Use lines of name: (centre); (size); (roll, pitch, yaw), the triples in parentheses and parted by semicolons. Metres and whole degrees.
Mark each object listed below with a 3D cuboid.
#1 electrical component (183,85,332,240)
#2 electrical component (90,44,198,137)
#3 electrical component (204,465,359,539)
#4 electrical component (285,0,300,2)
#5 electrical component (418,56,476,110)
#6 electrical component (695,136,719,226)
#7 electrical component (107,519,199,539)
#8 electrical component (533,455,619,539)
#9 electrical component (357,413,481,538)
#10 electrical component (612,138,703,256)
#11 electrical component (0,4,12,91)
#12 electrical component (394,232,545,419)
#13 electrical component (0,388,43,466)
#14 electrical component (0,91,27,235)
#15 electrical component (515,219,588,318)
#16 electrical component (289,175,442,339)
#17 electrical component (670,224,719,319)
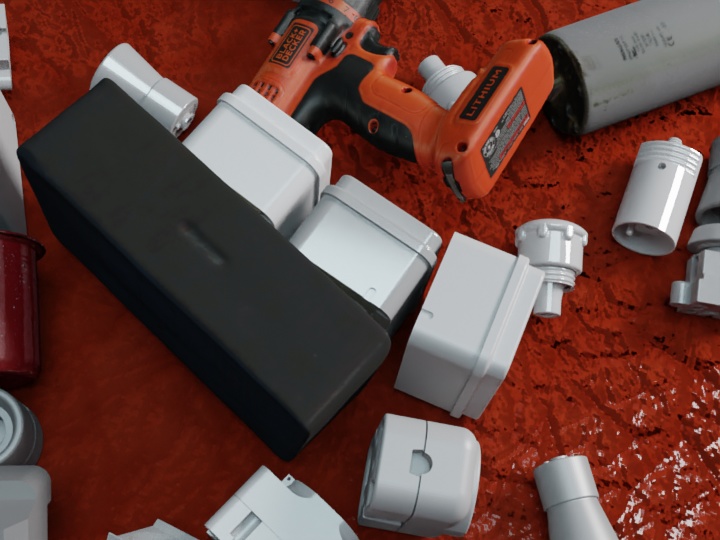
electrical component: (-0.064, -0.054, 0.672); (0.078, 0.113, 0.057); (37, 73, 8)
electrical component: (-0.143, -0.117, 0.726); (0.065, 0.044, 0.044); (34, 70, 2)
electrical component: (-0.038, 0.161, 0.626); (0.089, 0.050, 0.056); (42, 71, 10)
electrical component: (-0.047, -0.223, 0.767); (0.066, 0.055, 0.048); (8, 69, -3)
electrical component: (0.064, -0.122, 0.748); (0.048, 0.048, 0.062); (-28, 65, -15)
electrical component: (0.259, -0.062, 0.746); (0.044, 0.044, 0.065); (15, 64, 0)
electrical component: (-0.118, 0.180, 0.600); (0.042, 0.081, 0.063); (18, 95, 26)
electrical component: (0.130, 0.146, 0.655); (0.044, 0.044, 0.065); (-9, 66, -9)
electrical component: (0.035, 0.122, 0.624); (0.059, 0.095, 0.053); (11, 69, -2)
electrical component: (0.205, -0.055, 0.736); (0.043, 0.043, 0.081); (22, 69, 3)
electrical component: (-0.266, -0.150, 0.724); (0.055, 0.048, 0.066); (-5, 70, -16)
electrical component: (0.064, 0.037, 0.650); (0.057, 0.113, 0.078); (23, 69, 6)
electrical component: (-0.219, 0.097, 0.633); (0.055, 0.047, 0.055); (2, 69, -5)
electrical component: (-0.249, -0.069, 0.661); (0.056, 0.108, 0.108); (-10, 71, -6)
electrical component: (0.125, 0.000, 0.708); (0.048, 0.048, 0.062); (6, 76, -3)
electrical component: (0.000, 0.000, 0.658); (0.078, 0.113, 0.057); (34, 73, 7)
electrical component: (0.242, 0.001, 0.718); (0.066, 0.048, 0.055); (10, 76, -2)
